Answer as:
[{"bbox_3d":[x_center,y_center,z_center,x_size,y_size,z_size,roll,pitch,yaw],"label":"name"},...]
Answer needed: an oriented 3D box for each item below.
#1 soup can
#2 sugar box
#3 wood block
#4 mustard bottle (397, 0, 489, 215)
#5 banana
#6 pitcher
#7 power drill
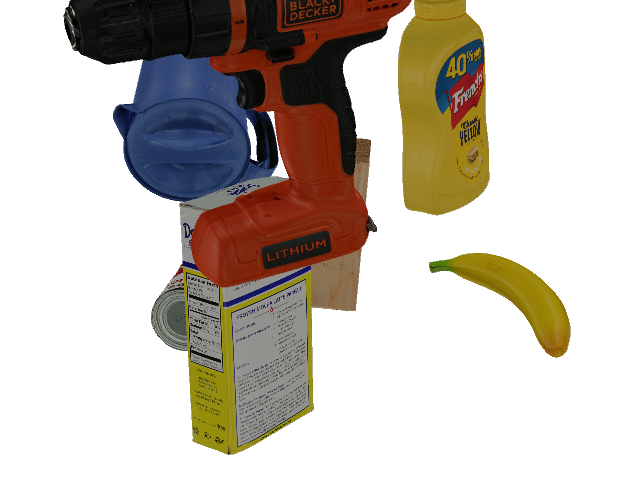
[{"bbox_3d":[-0.126,0.062,1.078,0.068,0.068,0.102,0,18,8],"label":"soup can"},{"bbox_3d":[-0.049,0.050,0.739,0.048,0.176,0.093,10,21,37],"label":"sugar box"},{"bbox_3d":[0.012,-0.024,1.379,0.090,0.206,0.090,5,25,1],"label":"wood block"},{"bbox_3d":[0.101,-0.124,0.875,0.058,0.191,0.096,14,32,36],"label":"mustard bottle"},{"bbox_3d":[0.193,0.056,1.060,0.069,0.037,0.198,-33,36,-16],"label":"banana"},{"bbox_3d":[-0.136,-0.161,1.200,0.145,0.149,0.243,-14,40,8],"label":"pitcher"},{"bbox_3d":[-0.037,-0.067,0.575,0.184,0.188,0.057,-14,40,-19],"label":"power drill"}]
